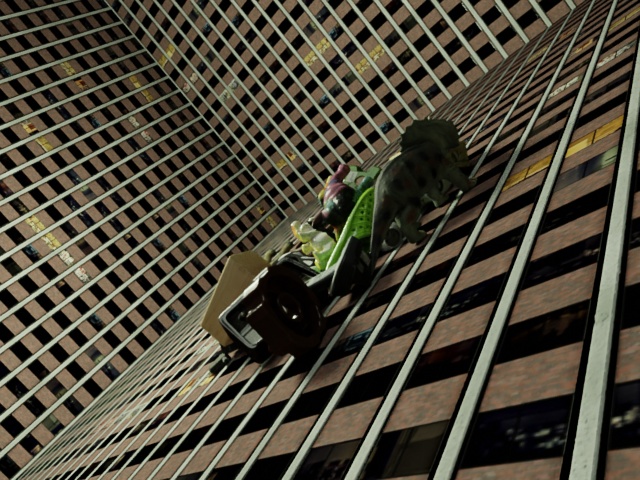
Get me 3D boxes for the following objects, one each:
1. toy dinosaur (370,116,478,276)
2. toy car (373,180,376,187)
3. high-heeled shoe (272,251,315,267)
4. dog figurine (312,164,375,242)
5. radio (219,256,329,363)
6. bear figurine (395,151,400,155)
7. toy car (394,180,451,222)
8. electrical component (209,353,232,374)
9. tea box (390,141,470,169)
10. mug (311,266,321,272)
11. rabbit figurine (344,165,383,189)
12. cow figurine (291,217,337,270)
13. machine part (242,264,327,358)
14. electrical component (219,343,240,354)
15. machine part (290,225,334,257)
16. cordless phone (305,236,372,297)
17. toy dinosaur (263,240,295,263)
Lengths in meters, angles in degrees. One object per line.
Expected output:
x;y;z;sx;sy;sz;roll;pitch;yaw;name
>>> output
0.189;-0.120;1.131;0.405;0.192;0.131;-43;6;-30;toy dinosaur
0.139;-0.074;1.391;0.089;0.053;0.202;-28;39;48;toy car
-0.072;0.082;1.483;0.249;0.086;0.145;-8;6;36;high-heeled shoe
0.042;-0.077;1.353;0.191;0.108;0.219;-48;13;51;dog figurine
-0.101;0.146;1.183;0.229;0.131;0.073;-43;-37;-25;radio
0.252;-0.190;1.497;0.120;0.131;0.196;-11;10;-6;bear figurine
0.225;-0.089;1.288;0.202;0.056;0.073;-41;14;-2;toy car
-0.260;0.318;1.388;0.063;0.021;0.094;-43;9;-18;electrical component
0.272;-0.195;1.342;0.170;0.068;0.098;-12;-1;-16;tea box
-0.038;0.118;1.317;0.107;0.081;0.109;-32;-25;-13;mug
0.144;-0.112;1.552;0.121;0.170;0.159;0;60;27;rabbit figurine
-0.004;-0.006;1.356;0.098;0.068;0.167;-29;50;-13;cow figurine
-0.065;0.132;0.995;0.056;0.179;0.179;-38;8;27;machine part
-0.221;0.256;1.381;0.075;0.047;0.119;-20;8;-4;electrical component
0.016;0.004;1.634;0.201;0.087;0.201;-43;9;-30;machine part
0.014;0.078;1.122;0.184;0.088;0.146;-29;11;19;cordless phone
-0.193;0.125;1.878;0.198;0.105;0.471;-49;7;-34;toy dinosaur
